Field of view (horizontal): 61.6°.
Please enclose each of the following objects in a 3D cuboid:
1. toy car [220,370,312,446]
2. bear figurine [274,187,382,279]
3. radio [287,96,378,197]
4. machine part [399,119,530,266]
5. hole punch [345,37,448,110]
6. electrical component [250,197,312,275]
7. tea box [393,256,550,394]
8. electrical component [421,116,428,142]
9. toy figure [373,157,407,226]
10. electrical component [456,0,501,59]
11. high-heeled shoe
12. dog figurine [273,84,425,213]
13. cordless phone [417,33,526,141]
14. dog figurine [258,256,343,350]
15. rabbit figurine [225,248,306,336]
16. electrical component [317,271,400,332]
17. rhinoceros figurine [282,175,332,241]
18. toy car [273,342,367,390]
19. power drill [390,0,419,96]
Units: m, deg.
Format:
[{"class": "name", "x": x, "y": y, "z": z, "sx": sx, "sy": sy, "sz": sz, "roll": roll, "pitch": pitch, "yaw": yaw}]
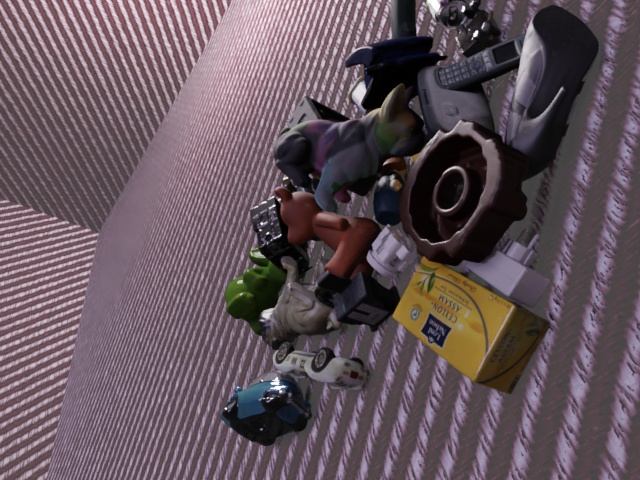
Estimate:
[{"class": "toy car", "x": -0.085, "y": 0.272, "z": 0.911, "sx": 0.162, "sy": 0.109, "sz": 0.103, "roll": -32, "pitch": 26, "yaw": 33}, {"class": "bear figurine", "x": 0.000, "y": -0.006, "z": 0.892, "sx": 0.196, "sy": 0.120, "sz": 0.132, "roll": 19, "pitch": 75, "yaw": 26}, {"class": "radio", "x": 0.024, "y": -0.184, "z": 1.022, "sx": 0.073, "sy": 0.131, "sz": 0.230, "roll": -55, "pitch": 31, "yaw": 22}, {"class": "machine part", "x": 0.172, "y": -0.056, "z": 0.659, "sx": 0.179, "sy": 0.056, "sz": 0.179, "roll": -37, "pitch": 45, "yaw": 49}, {"class": "hole punch", "x": 0.111, "y": -0.277, "z": 0.838, "sx": 0.115, "sy": 0.142, "sz": 0.092, "roll": 128, "pitch": 126, "yaw": -67}, {"class": "electrical component", "x": -0.072, "y": -0.011, "z": 0.989, "sx": 0.058, "sy": 0.114, "sz": 0.134, "roll": -27, "pitch": 45, "yaw": 13}, {"class": "tea box", "x": 0.173, "y": 0.095, "z": 0.647, "sx": 0.098, "sy": 0.068, "sz": 0.170, "roll": -64, "pitch": 30, "yaw": 4}, {"class": "electrical component", "x": 0.176, "y": -0.181, "z": 0.884, "sx": 0.094, "sy": 0.021, "sz": 0.063, "roll": -22, "pitch": 51, "yaw": 52}, {"class": "toy figure", "x": 0.117, "y": -0.095, "z": 0.886, "sx": 0.064, "sy": 0.057, "sz": 0.154, "roll": -26, "pitch": 44, "yaw": 41}, {"class": "electrical component", "x": 0.248, "y": -0.335, "z": 0.852, "sx": 0.078, "sy": 0.045, "sz": 0.102, "roll": -36, "pitch": 42, "yaw": 40}, {"class": "high-heeled shoe", "x": 0.284, "y": -0.189, "z": 0.697, "sx": 0.145, "sy": 0.086, "sz": 0.249, "roll": 102, "pitch": -173, "yaw": -51}, {"class": "dog figurine", "x": 0.052, "y": -0.163, "z": 0.829, "sx": 0.219, "sy": 0.192, "sz": 0.108, "roll": -51, "pitch": -12, "yaw": 22}, {"class": "cordless phone", "x": 0.237, "y": -0.210, "z": 0.763, "sx": 0.184, "sy": 0.088, "sz": 0.147, "roll": -21, "pitch": 52, "yaw": 25}, {"class": "dog figurine", "x": -0.032, "y": 0.146, "z": 0.935, "sx": 0.172, "sy": 0.121, "sz": 0.190, "roll": -111, "pitch": 38, "yaw": -55}, {"class": "rabbit figurine", "x": -0.095, "y": 0.084, "z": 1.080, "sx": 0.170, "sy": 0.121, "sz": 0.159, "roll": -40, "pitch": 28, "yaw": 9}, {"class": "electrical component", "x": 0.054, "y": 0.086, "z": 0.794, "sx": 0.075, "sy": 0.119, "sz": 0.048, "roll": -44, "pitch": 38, "yaw": 30}, {"class": "rhinoceros figurine", "x": -0.016, "y": -0.090, "z": 1.056, "sx": 0.073, "sy": 0.112, "sz": 0.190, "roll": -26, "pitch": 59, "yaw": 15}, {"class": "toy car", "x": -0.005, "y": 0.201, "z": 0.853, "sx": 0.202, "sy": 0.073, "sz": 0.056, "roll": -10, "pitch": 60, "yaw": 56}, {"class": "power drill", "x": 0.161, "y": -0.358, "z": 0.923, "sx": 0.232, "sy": 0.086, "sz": 0.207, "roll": -136, "pitch": 37, "yaw": -59}]
